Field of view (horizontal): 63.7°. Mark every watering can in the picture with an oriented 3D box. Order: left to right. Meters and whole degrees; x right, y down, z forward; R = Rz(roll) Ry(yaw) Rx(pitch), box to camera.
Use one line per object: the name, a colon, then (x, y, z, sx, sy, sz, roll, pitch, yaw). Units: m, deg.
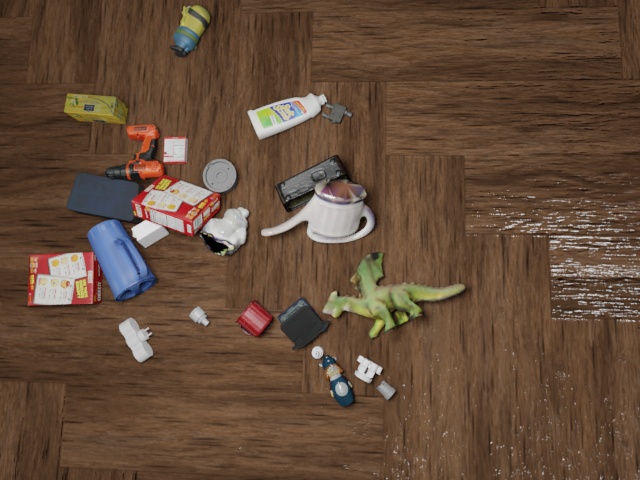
watering can: (0.005, -0.078, 1.543, 0.348, 0.219, 0.106, 1, 39, -12)

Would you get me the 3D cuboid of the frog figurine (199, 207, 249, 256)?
frog figurine: (-0.294, -0.035, 1.634, 0.138, 0.119, 0.163, 14, 48, 14)

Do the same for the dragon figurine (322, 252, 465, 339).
dragon figurine: (0.202, 0.146, 1.560, 0.410, 0.121, 0.246, -28, 73, -1)
